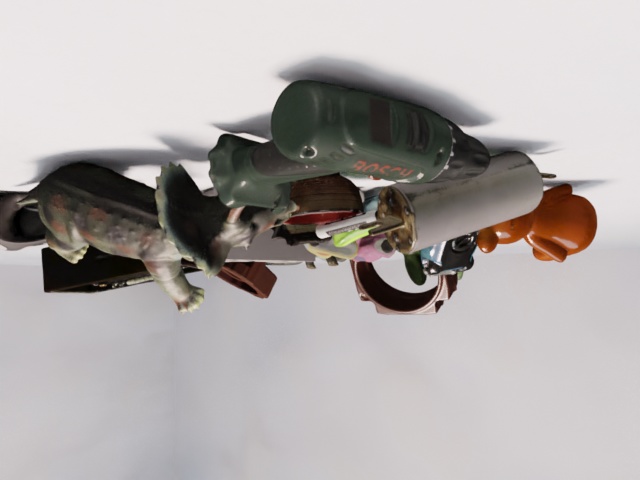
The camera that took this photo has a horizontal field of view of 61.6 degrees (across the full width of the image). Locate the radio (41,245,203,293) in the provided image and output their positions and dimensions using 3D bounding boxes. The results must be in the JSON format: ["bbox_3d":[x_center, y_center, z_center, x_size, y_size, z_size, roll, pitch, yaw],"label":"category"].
[{"bbox_3d":[-0.296,0.031,0.841,0.230,0.073,0.131,-10,171,8],"label":"radio"}]

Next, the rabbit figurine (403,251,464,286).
[{"bbox_3d":[0.237,0.012,1.166,0.170,0.159,0.121,16,-158,18],"label":"rabbit figurine"}]

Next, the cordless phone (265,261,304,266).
[{"bbox_3d":[-0.062,-0.017,1.102,0.146,0.089,0.184,2,156,-31],"label":"cordless phone"}]

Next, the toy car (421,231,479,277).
[{"bbox_3d":[0.215,-0.019,0.904,0.109,0.161,0.103,-7,-139,-18],"label":"toy car"}]

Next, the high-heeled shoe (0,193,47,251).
[{"bbox_3d":[-0.409,-0.036,0.769,0.248,0.086,0.145,-3,173,-38],"label":"high-heeled shoe"}]

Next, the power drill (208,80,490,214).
[{"bbox_3d":[0.017,-0.071,0.490,0.207,0.086,0.232,0,177,41],"label":"power drill"}]

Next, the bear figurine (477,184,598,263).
[{"bbox_3d":[0.312,-0.026,0.822,0.196,0.120,0.132,1,177,-11],"label":"bear figurine"}]

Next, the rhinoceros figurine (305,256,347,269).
[{"bbox_3d":[-0.002,-0.003,1.010,0.190,0.112,0.073,9,163,-37],"label":"rhinoceros figurine"}]

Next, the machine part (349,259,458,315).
[{"bbox_3d":[0.167,0.051,1.095,0.201,0.201,0.087,-4,-161,29],"label":"machine part"}]

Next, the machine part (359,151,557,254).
[{"bbox_3d":[0.153,-0.044,0.589,0.243,0.079,0.079,-18,180,-19],"label":"machine part"}]

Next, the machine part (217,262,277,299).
[{"bbox_3d":[-0.171,0.053,1.084,0.179,0.056,0.179,27,163,9],"label":"machine part"}]

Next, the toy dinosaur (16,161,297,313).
[{"bbox_3d":[-0.239,-0.032,0.630,0.405,0.131,0.192,13,145,10],"label":"toy dinosaur"}]

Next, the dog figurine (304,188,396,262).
[{"bbox_3d":[0.053,-0.013,0.903,0.192,0.108,0.219,2,173,-5],"label":"dog figurine"}]

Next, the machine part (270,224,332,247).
[{"bbox_3d":[-0.048,-0.030,0.773,0.084,0.039,0.139,-14,-144,-35],"label":"machine part"}]
